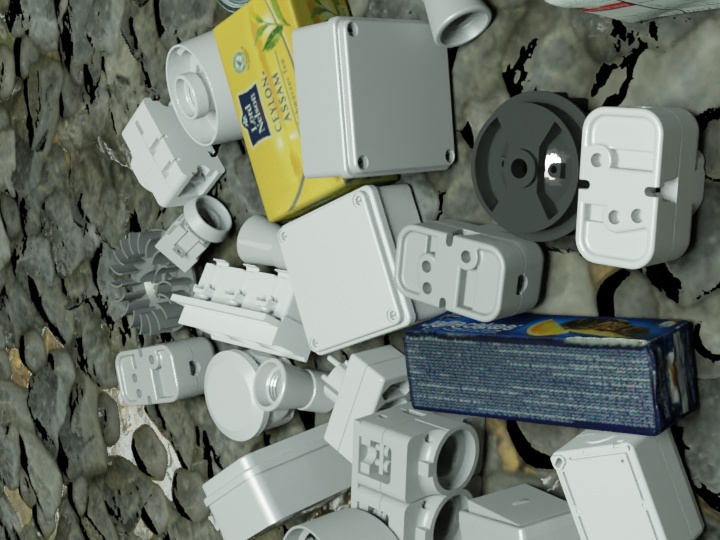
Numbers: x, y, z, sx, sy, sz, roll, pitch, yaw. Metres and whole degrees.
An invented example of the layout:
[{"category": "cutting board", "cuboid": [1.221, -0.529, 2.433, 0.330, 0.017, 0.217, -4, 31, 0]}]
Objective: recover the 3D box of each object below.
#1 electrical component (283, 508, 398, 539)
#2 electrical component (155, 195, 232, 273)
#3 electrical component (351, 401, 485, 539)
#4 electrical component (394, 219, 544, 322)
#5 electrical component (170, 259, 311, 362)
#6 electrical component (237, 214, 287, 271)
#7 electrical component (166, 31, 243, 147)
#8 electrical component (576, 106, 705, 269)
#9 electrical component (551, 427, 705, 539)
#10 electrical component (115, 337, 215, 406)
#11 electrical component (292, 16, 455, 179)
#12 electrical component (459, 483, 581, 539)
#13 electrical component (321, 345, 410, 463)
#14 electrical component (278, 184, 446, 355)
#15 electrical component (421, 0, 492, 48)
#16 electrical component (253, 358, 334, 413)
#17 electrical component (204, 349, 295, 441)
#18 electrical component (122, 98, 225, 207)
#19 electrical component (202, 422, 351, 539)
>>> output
[{"category": "electrical component", "cuboid": [-0.014, 0.224, 0.775, 0.099, 0.064, 0.099, 13, 105, 56]}, {"category": "electrical component", "cuboid": [-0.149, -0.036, 0.977, 0.048, 0.066, 0.055, 42, 122, -12]}, {"category": "electrical component", "cuboid": [0.045, 0.180, 0.803, 0.062, 0.089, 0.150, 12, 106, 42]}, {"category": "electrical component", "cuboid": [0.079, -0.002, 0.760, 0.095, 0.059, 0.053, 17, 109, 41]}, {"category": "electrical component", "cuboid": [-0.091, 0.033, 0.922, 0.121, 0.079, 0.063, 9, 74, 42]}, {"category": "electrical component", "cuboid": [-0.066, -0.019, 0.910, 0.065, 0.044, 0.044, 18, 109, 36]}, {"category": "electrical component", "cuboid": [-0.124, -0.159, 0.936, 0.099, 0.064, 0.099, 38, 140, 41]}, {"category": "electrical component", "cuboid": [0.173, -0.052, 0.662, 0.054, 0.059, 0.095, 12, 105, 42]}, {"category": "electrical component", "cuboid": [0.178, 0.149, 0.696, 0.062, 0.061, 0.096, -19, 92, 44]}, {"category": "electrical component", "cuboid": [-0.181, 0.096, 1.025, 0.095, 0.059, 0.053, -12, 89, 44]}, {"category": "electrical component", "cuboid": [0.011, -0.122, 0.772, 0.056, 0.109, 0.108, 1, 98, 46]}, {"category": "electrical component", "cuboid": [0.119, 0.186, 0.736, 0.096, 0.062, 0.061, -6, 93, 64]}, {"category": "electrical component", "cuboid": [-0.003, 0.097, 0.865, 0.076, 0.047, 0.083, 36, 120, 34]}, {"category": "electrical component", "cuboid": [0.000, 0.000, 0.838, 0.109, 0.056, 0.108, -22, 82, 43]}, {"category": "electrical component", "cuboid": [0.060, -0.196, 0.760, 0.044, 0.044, 0.065, -41, 65, 40]}, {"category": "electrical component", "cuboid": [-0.051, 0.099, 0.897, 0.044, 0.065, 0.044, -18, 66, 46]}, {"category": "electrical component", "cuboid": [-0.097, 0.107, 0.953, 0.080, 0.051, 0.080, 9, 103, 42]}, {"category": "electrical component", "cuboid": [-0.175, -0.106, 0.991, 0.055, 0.050, 0.089, -45, 67, 38]}, {"category": "electrical component", "cuboid": [-0.064, 0.177, 0.891, 0.078, 0.113, 0.057, -39, 73, 40]}]
